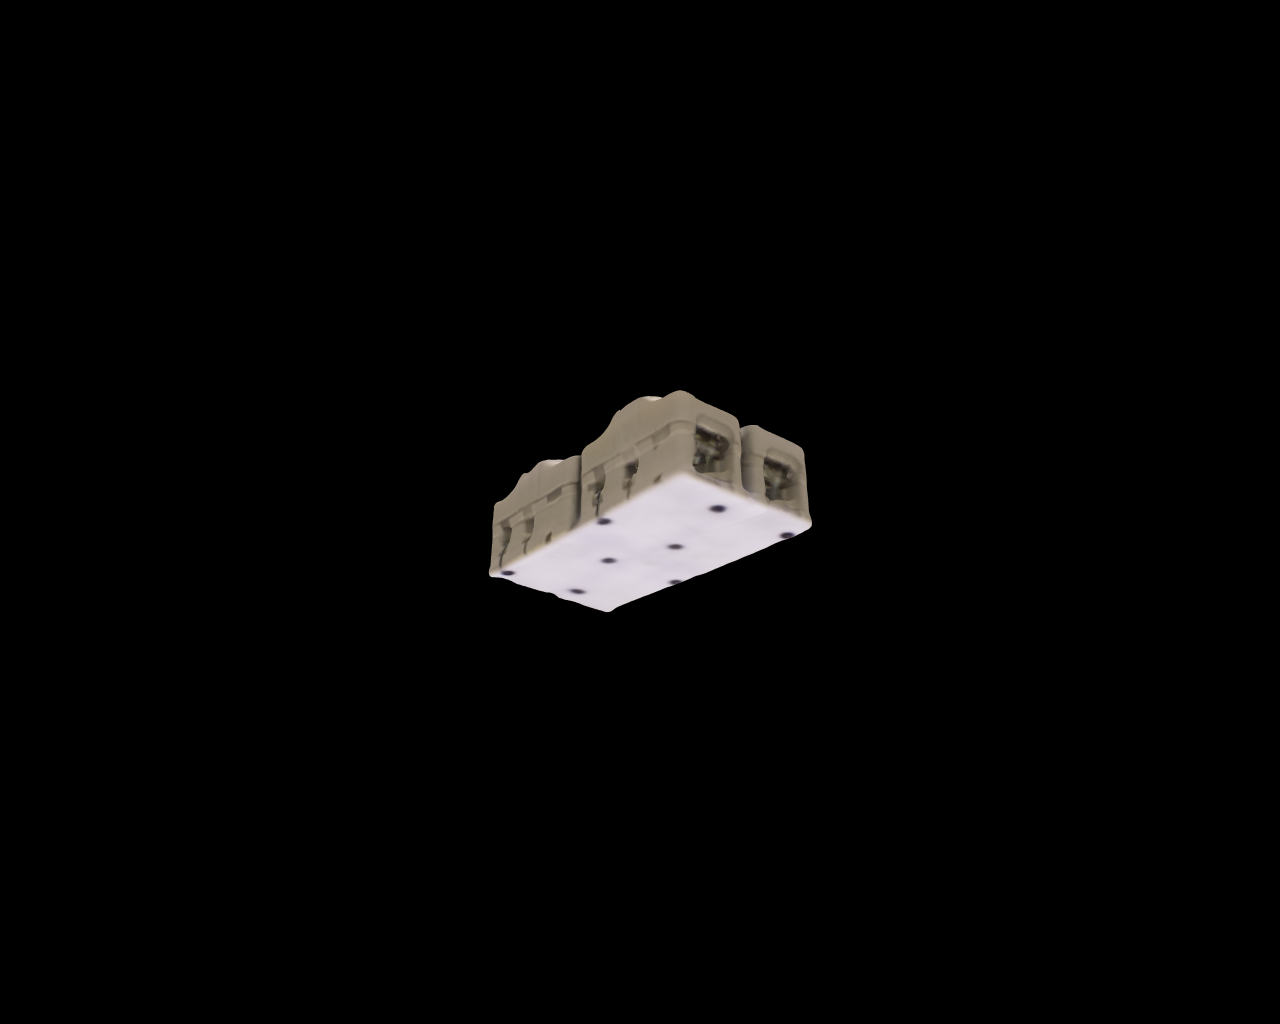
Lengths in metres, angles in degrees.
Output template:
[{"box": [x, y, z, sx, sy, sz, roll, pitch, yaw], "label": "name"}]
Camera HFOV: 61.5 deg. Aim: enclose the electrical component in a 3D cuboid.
[{"box": [0.001, -0.003, 0.650, 0.105, 0.060, 0.186, 21, -33, -36], "label": "electrical component"}]
